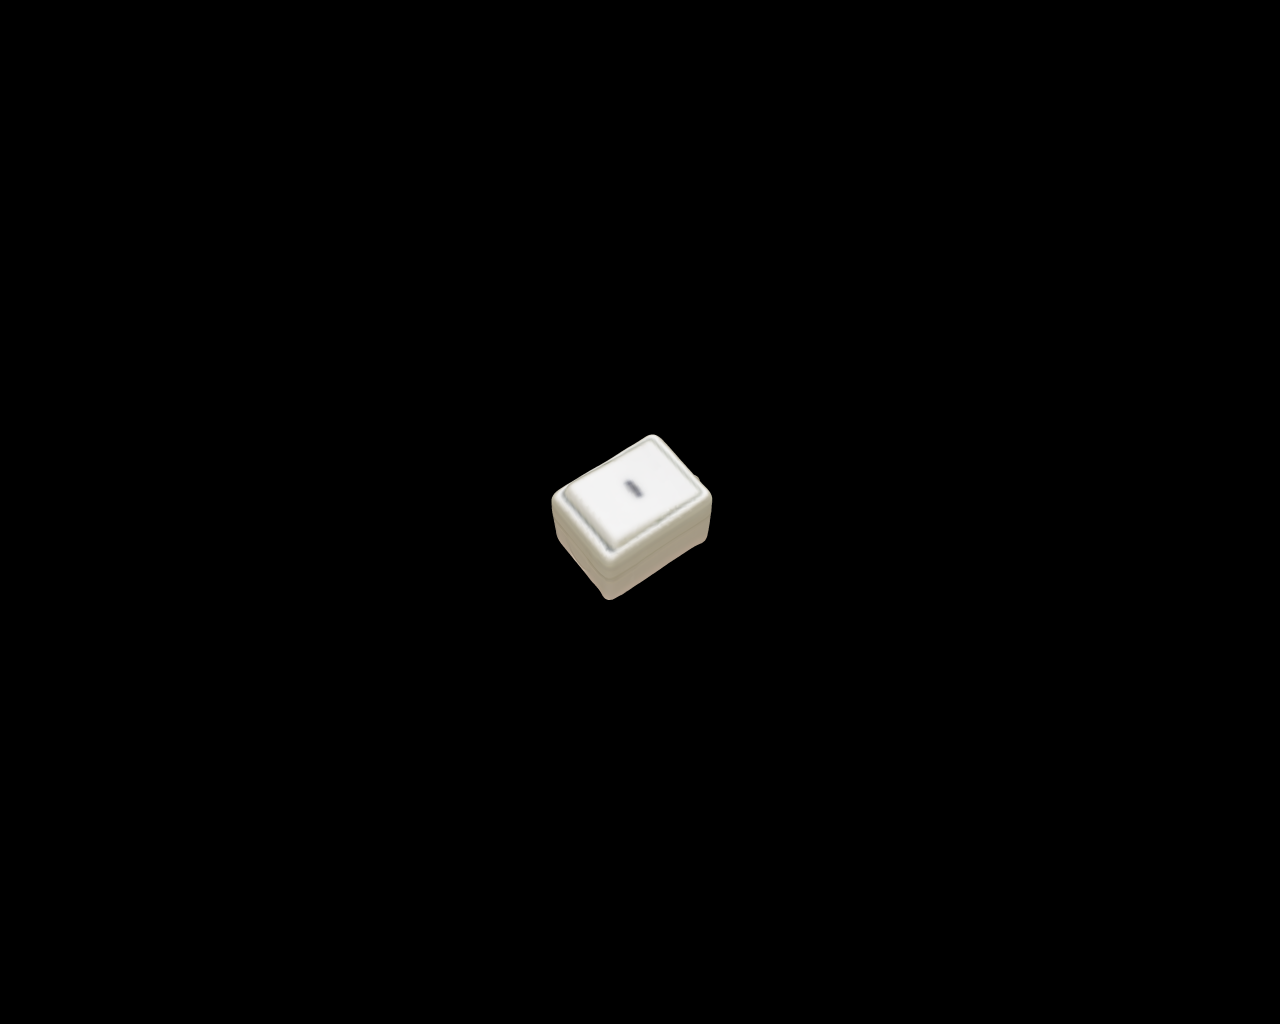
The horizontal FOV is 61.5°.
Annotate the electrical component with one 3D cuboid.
[{"bbox_3d":[0.001,-0.003,0.650,0.096,0.062,0.061,-32,-26,-18],"label":"electrical component"}]
